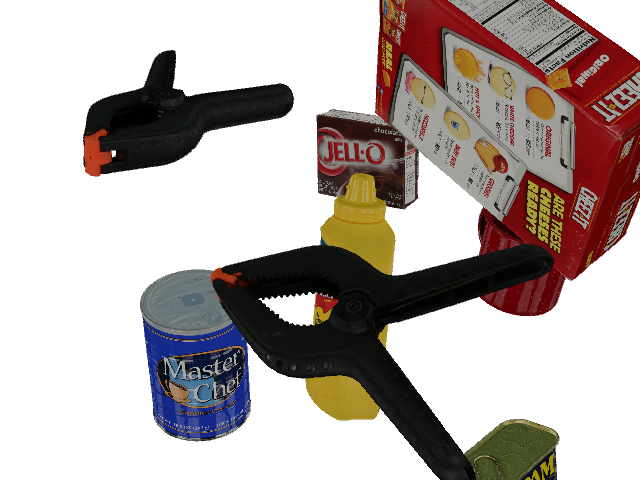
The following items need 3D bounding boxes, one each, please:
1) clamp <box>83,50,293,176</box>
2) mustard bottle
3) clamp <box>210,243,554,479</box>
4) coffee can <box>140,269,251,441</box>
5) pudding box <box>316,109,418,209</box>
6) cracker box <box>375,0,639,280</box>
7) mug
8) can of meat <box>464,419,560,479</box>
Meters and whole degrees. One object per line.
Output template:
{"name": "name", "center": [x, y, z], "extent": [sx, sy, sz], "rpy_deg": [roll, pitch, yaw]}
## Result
{"name": "clamp", "center": [-0.114, -0.094, 0.758], "extent": [0.120, 0.039, 0.171], "rpy_deg": [20, 32, 33]}
{"name": "mustard bottle", "center": [0.026, 0.041, 0.858], "extent": [0.058, 0.192, 0.096], "rpy_deg": [1, 18, -14]}
{"name": "clamp", "center": [0.032, 0.044, 0.661], "extent": [0.210, 0.164, 0.036], "rpy_deg": [19, -32, 26]}
{"name": "coffee can", "center": [-0.123, 0.115, 1.071], "extent": [0.103, 0.140, 0.103], "rpy_deg": [0, 32, 0]}
{"name": "pudding box", "center": [0.050, -0.089, 1.149], "extent": [0.114, 0.090, 0.039], "rpy_deg": [11, 26, 29]}
{"name": "cracker box", "center": [0.134, -0.098, 0.757], "extent": [0.072, 0.214, 0.164], "rpy_deg": [-37, -27, -21]}
{"name": "mug", "center": [0.182, 0.009, 0.991], "extent": [0.093, 0.081, 0.117], "rpy_deg": [-10, 37, -28]}
{"name": "can of meat", "center": [0.160, 0.215, 0.906], "extent": [0.058, 0.084, 0.101], "rpy_deg": [13, 30, 41]}
